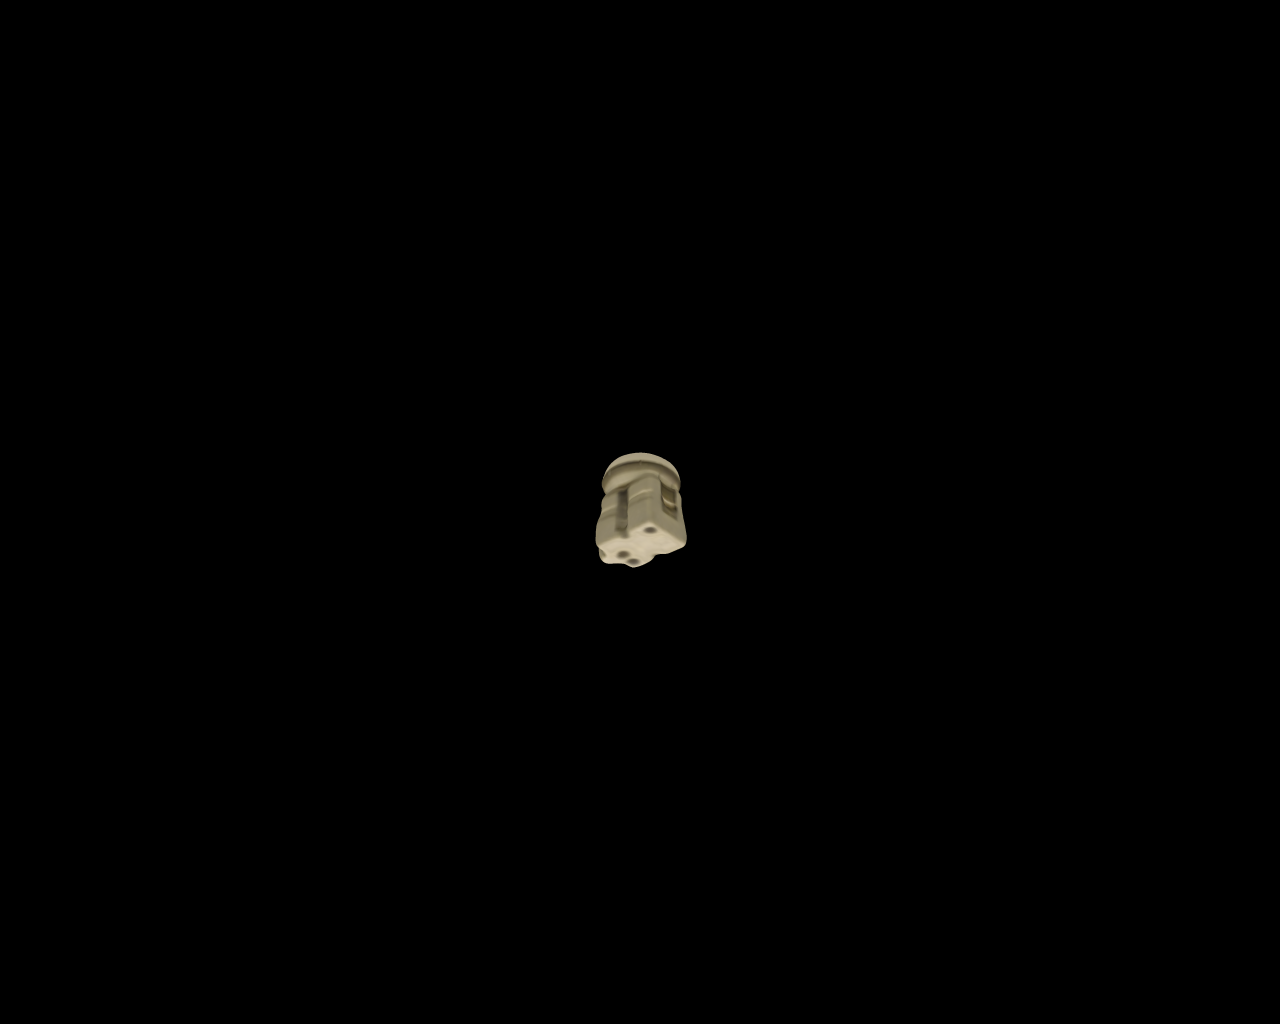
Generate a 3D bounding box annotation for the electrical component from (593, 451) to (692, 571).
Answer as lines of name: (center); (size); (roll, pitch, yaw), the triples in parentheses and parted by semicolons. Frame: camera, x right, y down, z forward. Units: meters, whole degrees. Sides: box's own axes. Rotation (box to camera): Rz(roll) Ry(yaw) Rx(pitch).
electrical component: (0.001, -0.003, 0.650); (0.066, 0.055, 0.048); (-24, -41, 31)
